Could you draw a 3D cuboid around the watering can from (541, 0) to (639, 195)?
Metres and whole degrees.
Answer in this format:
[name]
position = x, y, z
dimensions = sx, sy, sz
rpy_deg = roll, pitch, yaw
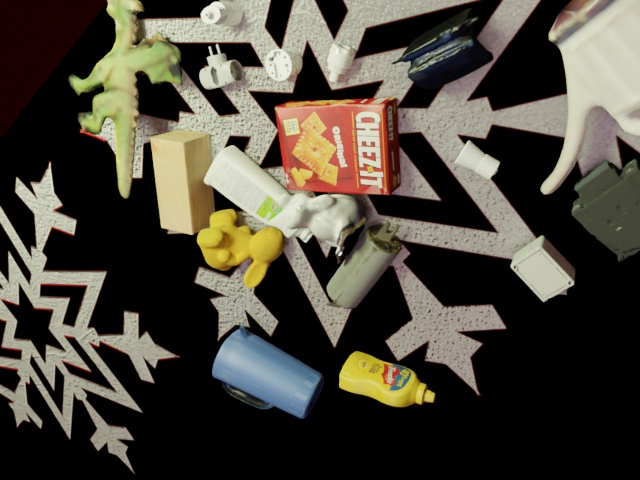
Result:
[watering can]
position = 0.395, -0.225, 0.693
dimensions = 0.342, 0.224, 0.105
rpy_deg = -39, -1, 35

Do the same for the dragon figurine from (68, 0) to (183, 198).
[dragon figurine]
position = -0.378, -0.314, 1.054
dimensions = 0.240, 0.412, 0.123
rpy_deg = -22, -6, 29

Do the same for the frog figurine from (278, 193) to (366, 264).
[frog figurine]
position = 0.003, -0.049, 0.981
dimensions = 0.161, 0.123, 0.136
rpy_deg = 38, -6, 17
